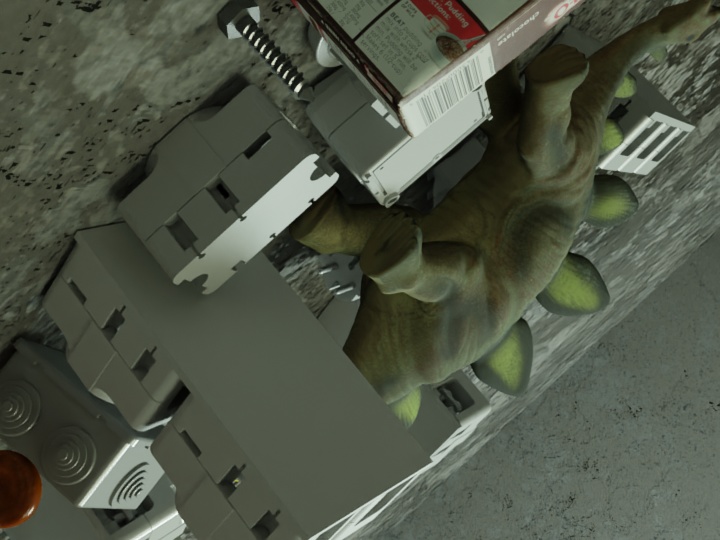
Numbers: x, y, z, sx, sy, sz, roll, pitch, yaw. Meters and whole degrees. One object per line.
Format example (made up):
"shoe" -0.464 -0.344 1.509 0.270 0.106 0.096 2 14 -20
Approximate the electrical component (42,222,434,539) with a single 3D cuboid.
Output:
"electrical component" -0.066 0.060 0.554 0.105 0.186 0.060 -17 152 -53

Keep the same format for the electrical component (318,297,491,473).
"electrical component" 0.028 0.090 0.906 0.062 0.150 0.089 -19 154 -50

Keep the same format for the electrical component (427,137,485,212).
"electrical component" 0.090 -0.048 0.836 0.079 0.063 0.121 -38 164 -8

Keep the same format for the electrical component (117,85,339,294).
"electrical component" -0.066 -0.041 0.523 0.089 0.055 0.050 -42 164 5

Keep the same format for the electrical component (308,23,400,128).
"electrical component" 0.008 -0.105 0.518 0.048 0.055 0.066 -43 164 8

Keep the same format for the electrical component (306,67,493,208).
"electrical component" 0.025 -0.092 0.581 0.096 0.061 0.062 -41 164 1

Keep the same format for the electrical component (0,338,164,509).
"electrical component" -0.154 0.088 0.594 0.048 0.100 0.099 -52 164 -5

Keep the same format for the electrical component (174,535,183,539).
"electrical component" -0.196 0.232 0.937 0.081 0.063 0.042 -21 154 -49

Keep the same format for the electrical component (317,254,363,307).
"electrical component" 0.000 0.000 0.759 0.077 0.065 0.047 -19 153 -51

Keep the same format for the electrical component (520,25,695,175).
"electrical component" 0.186 -0.121 0.812 0.061 0.089 0.150 -47 163 21

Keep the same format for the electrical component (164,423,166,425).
"electrical component" -0.152 0.142 0.813 0.045 0.055 0.045 -36 163 -13

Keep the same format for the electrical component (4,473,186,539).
"electrical component" -0.180 0.164 0.719 0.060 0.105 0.186 -29 160 -34
